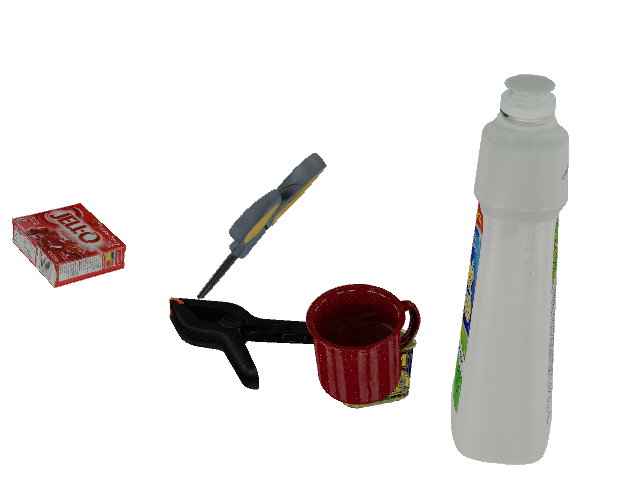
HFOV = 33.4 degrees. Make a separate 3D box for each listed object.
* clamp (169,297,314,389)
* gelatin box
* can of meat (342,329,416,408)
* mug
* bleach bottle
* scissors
[{"bbox_3d":[-0.105,0.113,1.262,0.210,0.036,0.164,15,23,26],"label":"clamp"},{"bbox_3d":[-0.236,0.002,0.997,0.073,0.030,0.089,-16,40,-36],"label":"gelatin box"},{"bbox_3d":[0.073,0.170,1.422,0.102,0.084,0.057,-6,25,-21],"label":"can of meat"},{"bbox_3d":[0.046,0.097,1.023,0.117,0.081,0.093,-25,42,-23],"label":"mug"},{"bbox_3d":[0.121,0.016,0.669,0.068,0.251,0.102,4,31,8],"label":"bleach bottle"},{"bbox_3d":[-0.065,0.006,0.820,0.202,0.016,0.096,-46,-5,34],"label":"scissors"}]
